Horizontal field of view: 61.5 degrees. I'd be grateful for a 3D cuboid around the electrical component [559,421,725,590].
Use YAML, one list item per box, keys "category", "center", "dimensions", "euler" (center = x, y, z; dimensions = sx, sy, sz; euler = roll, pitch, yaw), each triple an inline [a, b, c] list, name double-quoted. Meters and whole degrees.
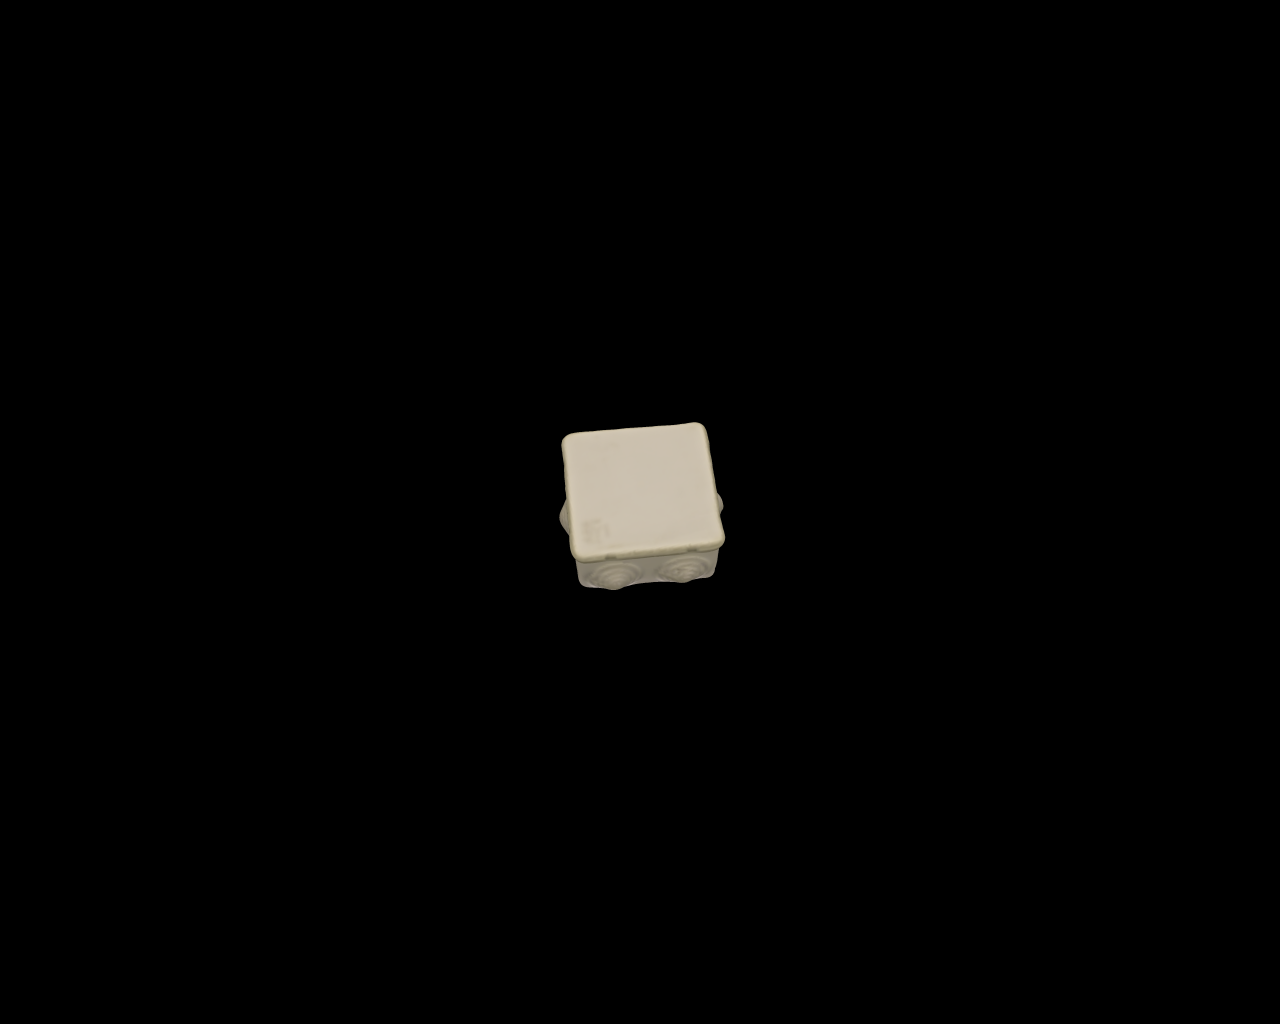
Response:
- category: "electrical component"
  center: [0.001, -0.003, 0.650]
  dimensions: [0.100, 0.100, 0.048]
  euler: [-5, -31, -3]
